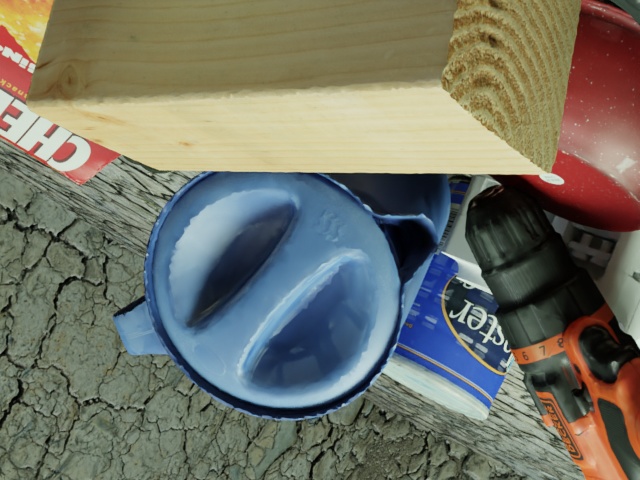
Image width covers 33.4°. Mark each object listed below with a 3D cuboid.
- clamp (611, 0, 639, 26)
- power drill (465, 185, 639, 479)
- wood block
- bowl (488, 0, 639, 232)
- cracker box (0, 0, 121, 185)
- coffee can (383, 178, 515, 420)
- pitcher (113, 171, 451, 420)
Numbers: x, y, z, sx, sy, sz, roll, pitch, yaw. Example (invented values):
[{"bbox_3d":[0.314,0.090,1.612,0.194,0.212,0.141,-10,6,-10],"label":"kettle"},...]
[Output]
[{"bbox_3d":[0.125,-0.089,0.338,0.171,0.039,0.120,35,160,-27],"label":"clamp"},{"bbox_3d":[0.136,0.052,0.453,0.184,0.057,0.188,60,172,-2],"label":"power drill"},{"bbox_3d":[-0.011,-0.082,0.436,0.206,0.091,0.090,3,166,37],"label":"wood block"},{"bbox_3d":[0.121,-0.050,0.498,0.162,0.055,0.162,28,170,5],"label":"bowl"},{"bbox_3d":[-0.155,-0.129,0.621,0.164,0.072,0.214,33,146,-23],"label":"cracker box"},{"bbox_3d":[0.102,0.042,0.756,0.103,0.140,0.103,28,170,5],"label":"coffee can"},{"bbox_3d":[-0.004,0.001,0.624,0.149,0.145,0.242,24,-161,9],"label":"pitcher"}]
